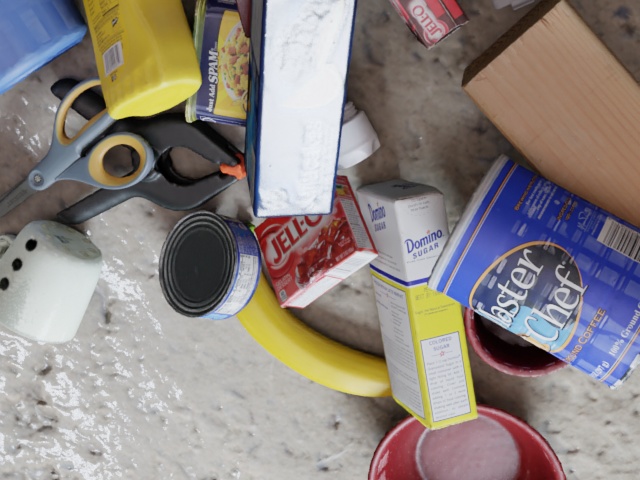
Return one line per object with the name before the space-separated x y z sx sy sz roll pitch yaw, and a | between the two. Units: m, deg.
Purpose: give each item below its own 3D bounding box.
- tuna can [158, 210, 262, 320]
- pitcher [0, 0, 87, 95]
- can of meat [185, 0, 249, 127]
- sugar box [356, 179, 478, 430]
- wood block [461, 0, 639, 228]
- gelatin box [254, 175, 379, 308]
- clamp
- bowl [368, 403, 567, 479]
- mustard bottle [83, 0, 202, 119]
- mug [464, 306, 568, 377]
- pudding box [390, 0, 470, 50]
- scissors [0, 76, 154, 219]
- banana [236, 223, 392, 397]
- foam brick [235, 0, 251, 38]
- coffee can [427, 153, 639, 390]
tuna can | -0.088 0.021 0.854 0.086 0.033 0.086 -8 78 38
pitcher | -0.272 -0.233 0.782 0.149 0.144 0.243 -25 107 30
can of meat | -0.052 -0.134 0.805 0.084 0.057 0.102 10 111 4
sugar box | 0.073 0.045 0.813 0.048 0.093 0.176 -10 102 -14
wood block | 0.203 -0.069 0.763 0.091 0.090 0.206 -40 97 19
gelatin box | -0.006 0.001 0.828 0.089 0.030 0.073 -36 61 32
clamp | -0.141 -0.074 0.853 0.171 0.039 0.120 -3 112 13
bowl | 0.122 0.196 0.887 0.162 0.055 0.162 3 109 9
mustard bottle | -0.141 -0.191 0.773 0.096 0.058 0.191 -18 85 56
mug | 0.148 0.039 0.814 0.117 0.081 0.093 33 111 -2
pudding box | 0.061 -0.180 0.737 0.039 0.113 0.090 -33 100 11
scissors | -0.206 -0.042 0.855 0.096 0.016 0.202 42 115 3
banana | -0.012 0.076 0.880 0.198 0.037 0.070 43 111 -6
foam brick | -0.024 -0.183 0.739 0.078 0.053 0.051 -13 143 0
coffee can | 0.156 0.020 0.706 0.140 0.102 0.103 29 112 10
